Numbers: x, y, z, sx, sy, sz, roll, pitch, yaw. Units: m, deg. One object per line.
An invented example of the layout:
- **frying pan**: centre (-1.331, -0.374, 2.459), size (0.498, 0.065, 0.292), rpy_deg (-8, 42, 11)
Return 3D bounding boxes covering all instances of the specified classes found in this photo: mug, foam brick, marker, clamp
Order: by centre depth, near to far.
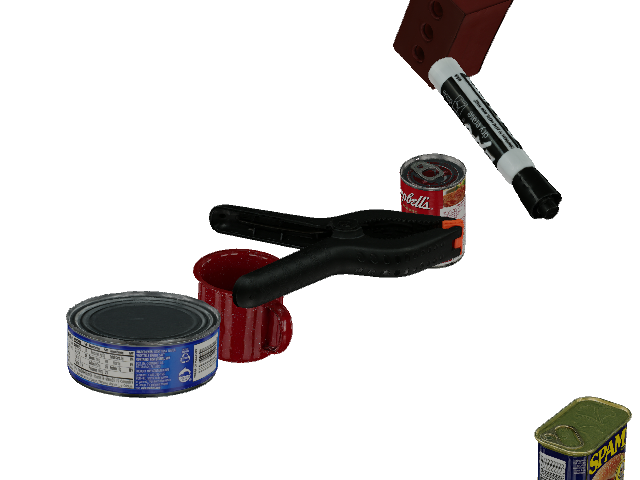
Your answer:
- **marker**: centre (0.095, -0.057, 0.585), size (0.020, 0.121, 0.020), rpy_deg (-19, -37, -15)
- **foam brick**: centre (0.097, -0.161, 0.791), size (0.051, 0.053, 0.078), rpy_deg (-25, -27, -30)
- **clamp**: centre (0.012, 0.000, 0.870), size (0.209, 0.036, 0.165), rpy_deg (-7, 26, -17)
- **mug**: centre (-0.069, 0.069, 1.026), size (0.117, 0.081, 0.093), rpy_deg (27, 33, 37)

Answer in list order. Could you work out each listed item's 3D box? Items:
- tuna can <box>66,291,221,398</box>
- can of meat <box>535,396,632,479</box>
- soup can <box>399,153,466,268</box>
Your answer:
- **tuna can**: centre (-0.099, 0.057, 0.601), size (0.086, 0.034, 0.086), rpy_deg (3, 15, -1)
- **can of meat**: centre (0.240, 0.204, 0.979), size (0.058, 0.084, 0.101), rpy_deg (15, 26, 39)
- **soup can**: centre (0.118, -0.030, 1.116), size (0.068, 0.102, 0.068), rpy_deg (-3, 35, 2)
